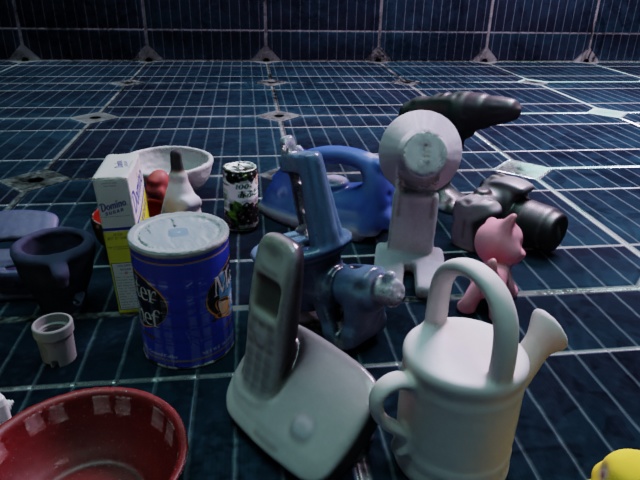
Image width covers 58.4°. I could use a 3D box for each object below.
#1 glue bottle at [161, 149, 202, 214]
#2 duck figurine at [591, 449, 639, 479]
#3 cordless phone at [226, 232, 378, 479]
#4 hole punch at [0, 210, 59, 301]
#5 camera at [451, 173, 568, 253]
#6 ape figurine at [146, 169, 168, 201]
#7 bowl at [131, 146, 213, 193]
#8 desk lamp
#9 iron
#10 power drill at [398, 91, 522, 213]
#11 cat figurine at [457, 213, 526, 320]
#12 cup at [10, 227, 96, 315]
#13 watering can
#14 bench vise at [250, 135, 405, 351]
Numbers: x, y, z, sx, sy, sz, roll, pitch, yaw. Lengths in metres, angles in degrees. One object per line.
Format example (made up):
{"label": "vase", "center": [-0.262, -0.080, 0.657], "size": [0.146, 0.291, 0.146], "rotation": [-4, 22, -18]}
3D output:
{"label": "glue bottle", "center": [-0.184, -0.036, 0.765], "size": [0.077, 0.173, 0.037], "rotation": [18, 31, 31]}
{"label": "duck figurine", "center": [0.224, 0.190, 0.417], "size": [0.105, 0.086, 0.077], "rotation": [-15, 30, -30]}
{"label": "cordless phone", "center": [-0.015, 0.096, 0.487], "size": [0.147, 0.185, 0.094], "rotation": [24, 34, 39]}
{"label": "hole punch", "center": [-0.389, 0.018, 0.736], "size": [0.109, 0.091, 0.101], "rotation": [-4, 26, -11]}
{"label": "camera", "center": [0.294, -0.037, 0.873], "size": [0.143, 0.101, 0.136], "rotation": [-20, 33, -37]}
{"label": "ape figurine", "center": [-0.258, -0.069, 0.922], "size": [0.077, 0.092, 0.076], "rotation": [18, 31, 31]}
{"label": "bowl", "center": [-0.274, -0.112, 1.031], "size": [0.167, 0.075, 0.167], "rotation": [1, 26, 0]}
{"label": "desk lamp", "center": [0.135, -0.061, 0.784], "size": [0.118, 0.214, 0.203], "rotation": [4, 26, 6]}
{"label": "iron", "center": [0.014, -0.092, 0.927], "size": [0.257, 0.141, 0.119], "rotation": [10, 27, 18]}
{"label": "power drill", "center": [0.233, -0.159, 0.999], "size": [0.076, 0.208, 0.228], "rotation": [-22, 34, -39]}
{"label": "cat figurine", "center": [0.223, 0.023, 0.725], "size": [0.067, 0.118, 0.128], "rotation": [12, 28, 21]}
{"label": "cup", "center": [-0.305, 0.048, 0.675], "size": [0.092, 0.095, 0.117], "rotation": [-13, 29, -27]}
{"label": "watering can", "center": [0.122, 0.102, 0.470], "size": [0.100, 0.194, 0.173], "rotation": [24, 34, 39]}
{"label": "bench vise", "center": [0.011, -0.002, 0.650], "size": [0.206, 0.220, 0.122], "rotation": [13, 28, 22]}
